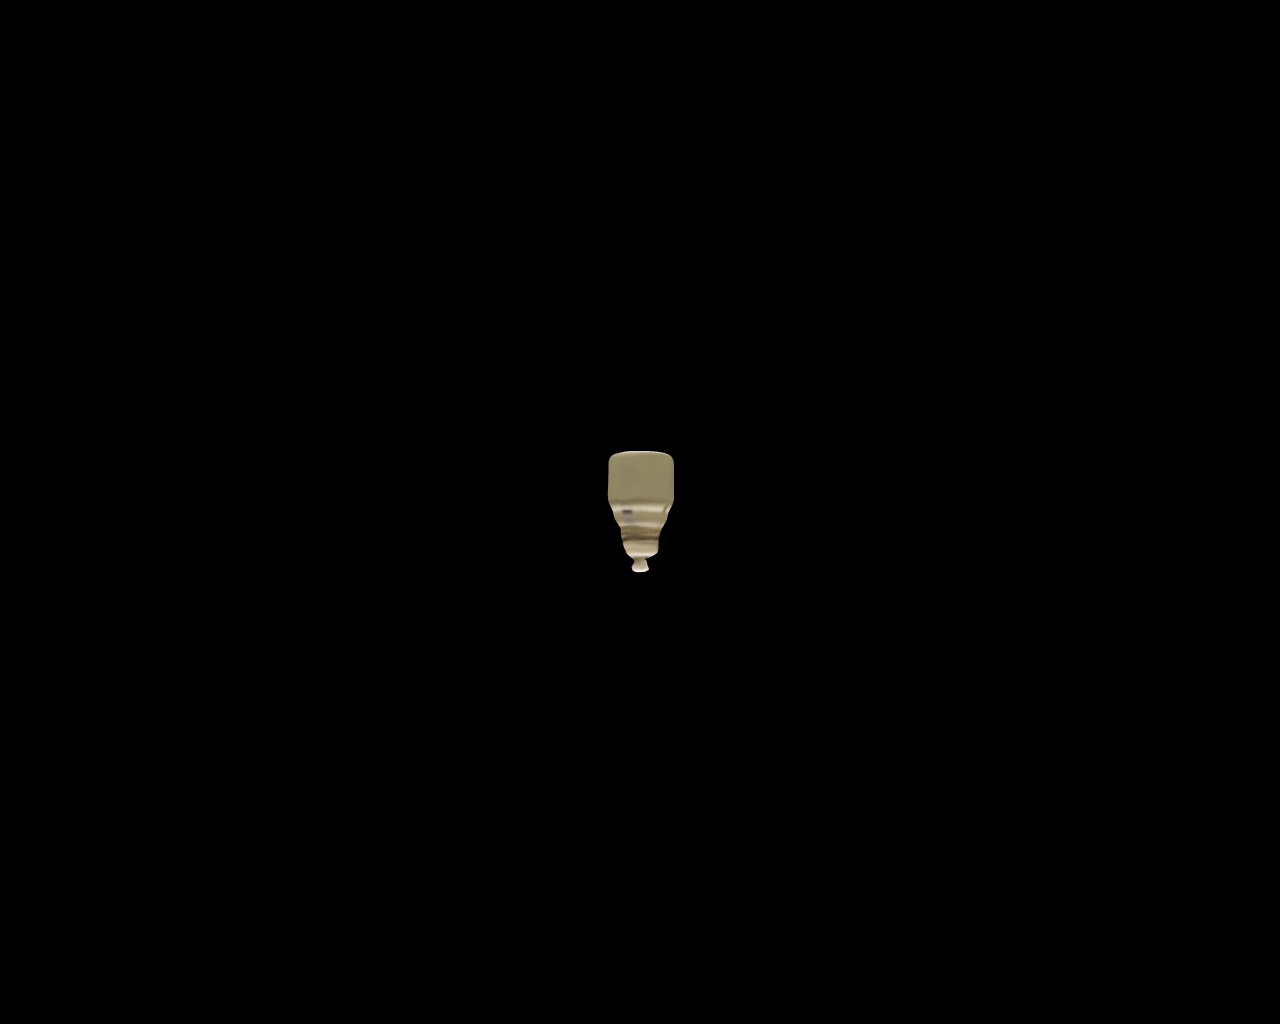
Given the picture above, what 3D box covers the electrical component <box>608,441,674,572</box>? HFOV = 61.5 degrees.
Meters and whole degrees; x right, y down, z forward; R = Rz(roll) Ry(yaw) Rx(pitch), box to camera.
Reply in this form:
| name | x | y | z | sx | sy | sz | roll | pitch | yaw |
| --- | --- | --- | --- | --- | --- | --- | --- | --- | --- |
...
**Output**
| name | x | y | z | sx | sy | sz | roll | pitch | yaw |
| --- | --- | --- | --- | --- | --- | --- | --- | --- | --- |
| electrical component | 0.001 | -0.003 | 0.650 | 0.040 | 0.078 | 0.040 | 0 | -4 | 0 |
